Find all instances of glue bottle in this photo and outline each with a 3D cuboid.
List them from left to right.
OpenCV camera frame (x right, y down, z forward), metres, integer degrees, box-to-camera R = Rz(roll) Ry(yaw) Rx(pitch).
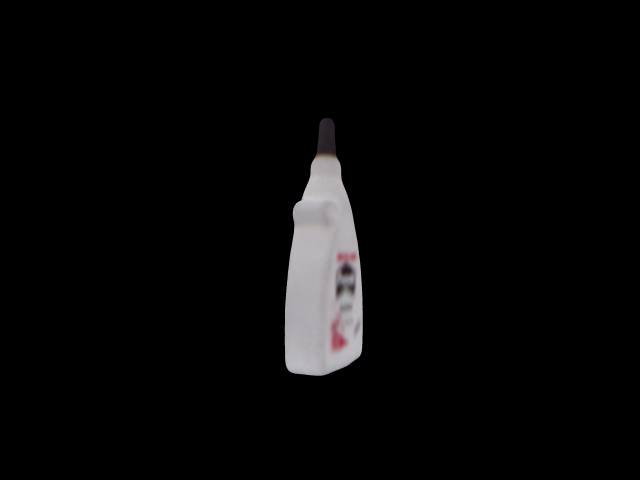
[{"bbox_3d":[0.004,0.001,0.400,0.037,0.173,0.078,0,0,21],"label":"glue bottle"}]
